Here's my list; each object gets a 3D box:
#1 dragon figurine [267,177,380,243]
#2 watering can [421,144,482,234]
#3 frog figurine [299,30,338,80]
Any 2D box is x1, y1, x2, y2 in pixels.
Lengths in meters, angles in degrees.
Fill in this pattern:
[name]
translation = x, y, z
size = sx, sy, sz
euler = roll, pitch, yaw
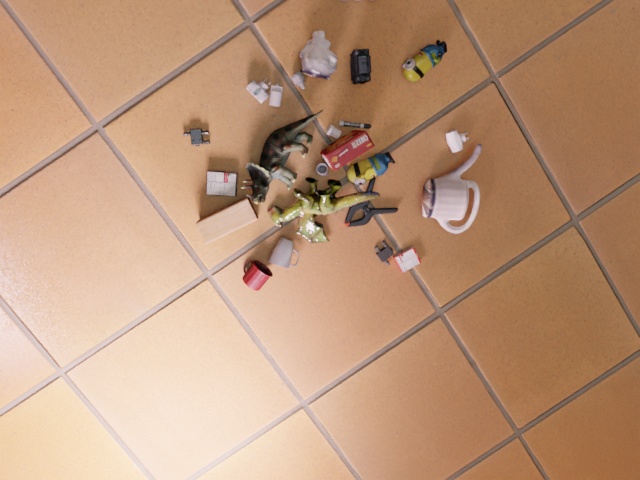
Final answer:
[dragon figurine]
translation = 0.006, -0.098, 1.937
size = 0.410, 0.125, 0.238
euler = 8, 120, -3
[watering can]
translation = 0.500, -0.197, 1.952
size = 0.224, 0.105, 0.345
euler = 3, 100, -5
[frog figurine]
translation = -0.001, -0.658, 1.827
size = 0.138, 0.124, 0.157
euler = 17, 111, 11
